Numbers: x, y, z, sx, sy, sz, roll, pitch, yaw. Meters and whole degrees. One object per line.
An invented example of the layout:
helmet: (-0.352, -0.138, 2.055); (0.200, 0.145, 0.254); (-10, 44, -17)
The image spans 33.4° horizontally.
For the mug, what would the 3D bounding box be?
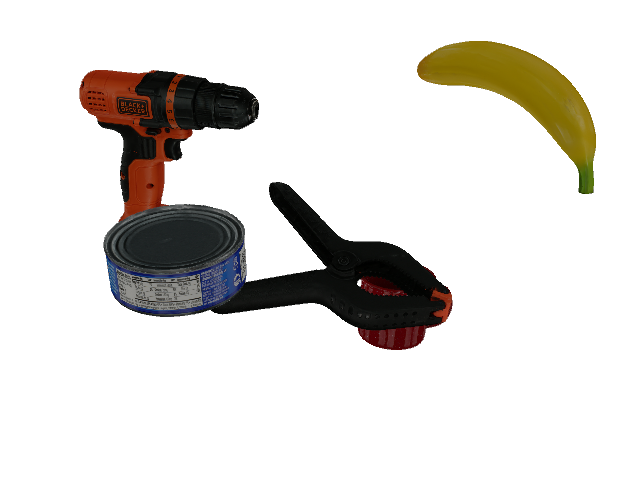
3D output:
mug: (0.099, 0.078, 1.273); (0.117, 0.081, 0.093); (0, 23, -9)

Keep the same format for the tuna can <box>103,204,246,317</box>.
tuna can: (-0.088, 0.011, 0.654); (0.086, 0.034, 0.086); (-2, 28, 1)

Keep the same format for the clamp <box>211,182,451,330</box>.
clamp: (0.010, 0.035, 0.953); (0.210, 0.036, 0.164); (23, 50, 15)

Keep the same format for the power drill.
power drill: (-0.143, -0.077, 1.060); (0.185, 0.188, 0.057); (10, 30, 19)

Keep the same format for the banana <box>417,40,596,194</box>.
banana: (0.147, -0.115, 0.827); (0.037, 0.070, 0.198); (2, 32, -43)
